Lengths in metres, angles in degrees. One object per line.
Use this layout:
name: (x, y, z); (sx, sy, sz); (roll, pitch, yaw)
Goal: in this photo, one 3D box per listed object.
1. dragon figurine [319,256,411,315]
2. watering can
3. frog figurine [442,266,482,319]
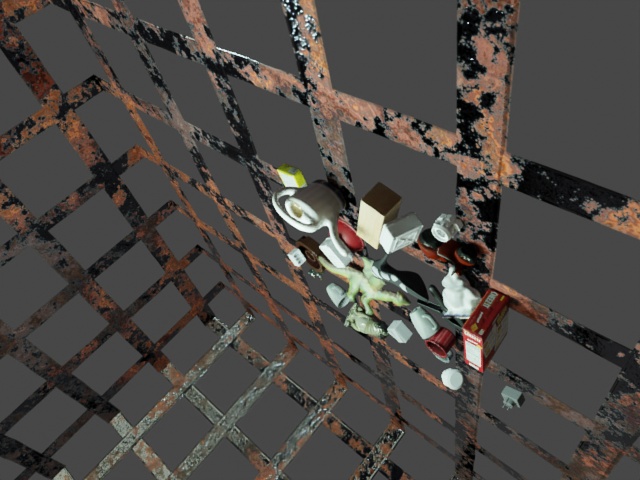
dragon figurine: (0.174, 0.142, 2.025); (0.412, 0.124, 0.237); (38, 140, 11)
watering can: (0.005, -0.086, 1.714); (0.351, 0.228, 0.101); (36, 138, 20)
frog figurine: (0.432, 0.156, 1.587); (0.137, 0.123, 0.160); (166, 97, -73)
